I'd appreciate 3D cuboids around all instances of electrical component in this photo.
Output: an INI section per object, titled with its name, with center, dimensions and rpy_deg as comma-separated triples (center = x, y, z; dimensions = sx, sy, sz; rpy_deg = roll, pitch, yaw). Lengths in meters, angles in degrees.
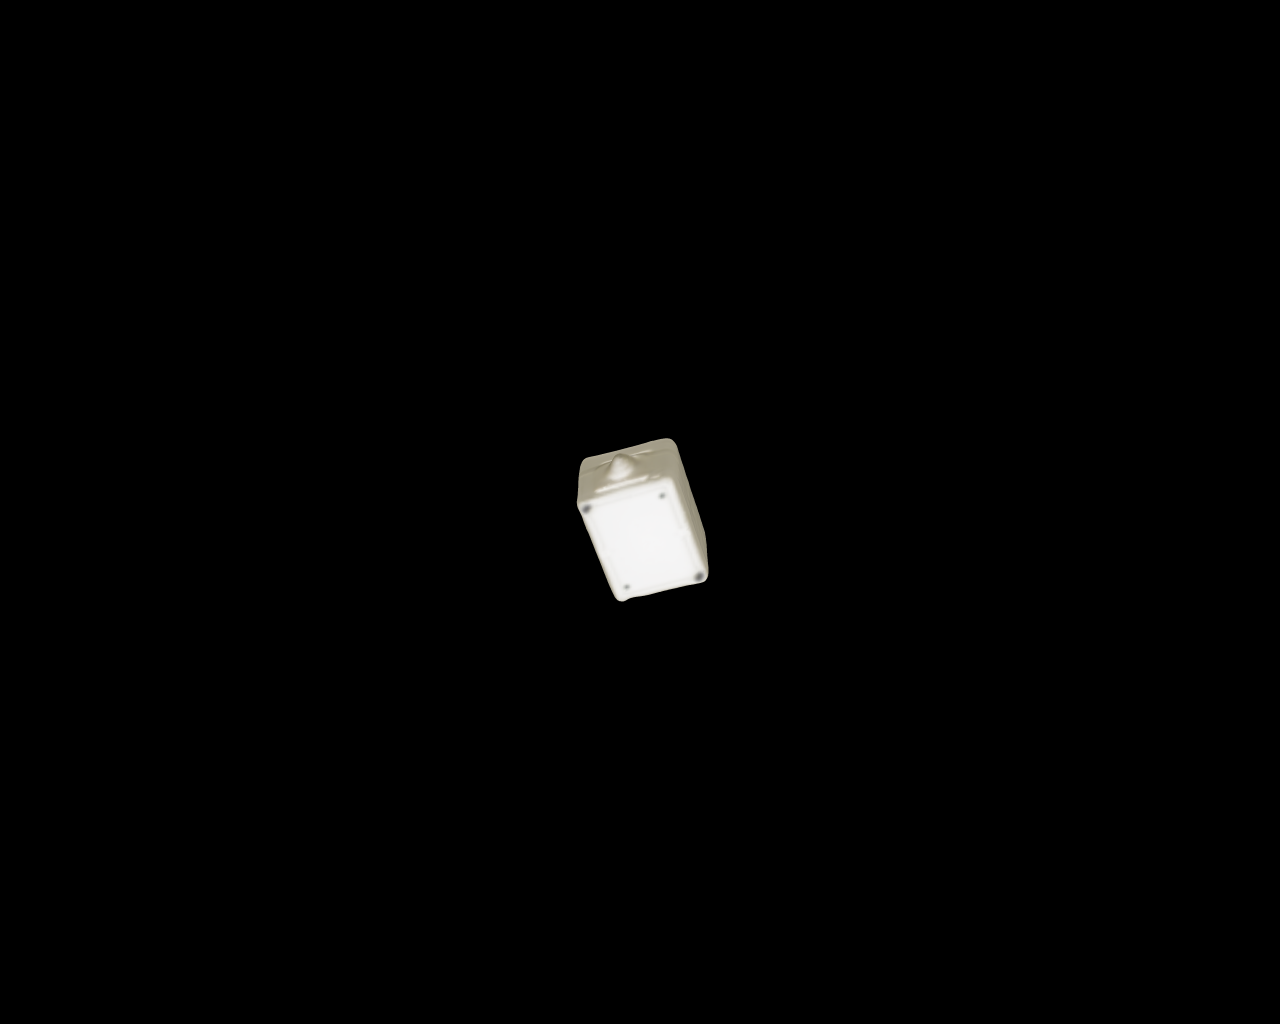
[electrical component]
center = 0.001, -0.003, 0.650
dimensions = 0.062, 0.096, 0.061
rpy_deg = -15, 32, 9
